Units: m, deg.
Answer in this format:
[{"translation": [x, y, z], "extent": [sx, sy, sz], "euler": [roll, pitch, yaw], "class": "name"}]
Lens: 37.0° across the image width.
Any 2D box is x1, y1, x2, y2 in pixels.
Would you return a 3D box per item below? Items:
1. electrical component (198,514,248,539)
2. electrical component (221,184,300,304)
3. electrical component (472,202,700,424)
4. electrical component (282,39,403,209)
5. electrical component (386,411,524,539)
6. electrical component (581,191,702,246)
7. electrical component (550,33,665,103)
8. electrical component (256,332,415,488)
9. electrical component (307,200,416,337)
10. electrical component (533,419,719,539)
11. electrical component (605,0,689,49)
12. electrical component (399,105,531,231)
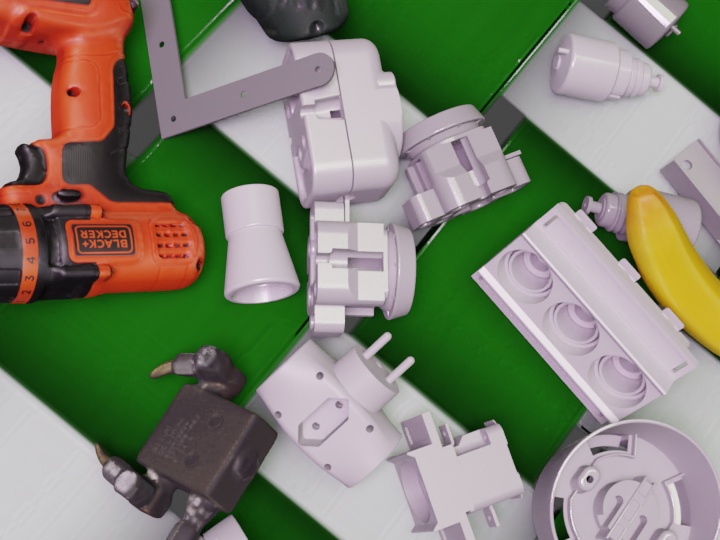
[{"translation": [-0.075, 0.167, 0.575], "extent": [0.047, 0.055, 0.055], "euler": [-30, 84, -14], "class": "electrical component"}, {"translation": [-0.061, -0.017, 0.632], "extent": [0.044, 0.044, 0.065], "euler": [-5, 72, -14], "class": "electrical component"}, {"translation": [0.138, 0.023, 0.650], "extent": [0.121, 0.079, 0.063], "euler": [49, 42, 3], "class": "electrical component"}, {"translation": [-0.010, -0.089, 0.654], "extent": [0.059, 0.053, 0.095], "euler": [-7, 78, -14], "class": "electrical component"}, {"translation": [0.056, 0.119, 0.623], "extent": [0.064, 0.042, 0.081], "euler": [-16, 81, -20], "class": "electrical component"}, {"translation": [0.181, -0.033, 0.690], "extent": [0.078, 0.040, 0.040], "euler": [13, 74, -9], "class": "electrical component"}, {"translation": [0.163, -0.130, 0.711], "extent": [0.078, 0.040, 0.040], "euler": [9, 74, -10], "class": "electrical component"}, {"translation": [-0.005, 0.069, 0.611], "extent": [0.079, 0.043, 0.077], "euler": [-43, 90, 10], "class": "electrical component"}, {"translation": [0.000, 0.000, 0.633], "extent": [0.057, 0.058, 0.078], "euler": [2, 76, -9], "class": "electrical component"}, {"translation": [0.153, 0.139, 0.627], "extent": [0.099, 0.064, 0.099], "euler": [3, 76, -12], "class": "electrical component"}, {"translation": [0.186, -0.185, 0.730], "extent": [0.078, 0.040, 0.040], "euler": [42, 71, 0], "class": "electrical component"}, {"translation": [0.058, -0.065, 0.662], "extent": [0.078, 0.058, 0.057], "euler": [-22, 84, -17], "class": "electrical component"}]
